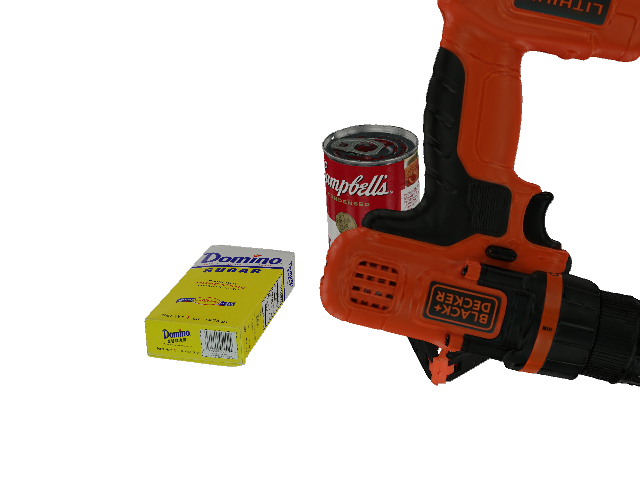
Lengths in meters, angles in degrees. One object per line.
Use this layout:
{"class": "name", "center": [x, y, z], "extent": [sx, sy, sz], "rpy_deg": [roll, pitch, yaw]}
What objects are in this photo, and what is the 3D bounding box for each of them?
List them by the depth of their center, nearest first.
{"class": "power drill", "center": [0.106, -0.030, 0.507], "extent": [0.184, 0.188, 0.057], "rpy_deg": [13, 4, -1]}
{"class": "soup can", "center": [0.037, -0.025, 0.772], "extent": [0.068, 0.102, 0.068], "rpy_deg": [-3, 28, 1]}
{"class": "clamp", "center": [0.120, 0.050, 0.951], "extent": [0.165, 0.036, 0.209], "rpy_deg": [14, 36, 21]}
{"class": "sugar box", "center": [-0.091, 0.057, 1.018], "extent": [0.093, 0.048, 0.176], "rpy_deg": [5, 26, 13]}
